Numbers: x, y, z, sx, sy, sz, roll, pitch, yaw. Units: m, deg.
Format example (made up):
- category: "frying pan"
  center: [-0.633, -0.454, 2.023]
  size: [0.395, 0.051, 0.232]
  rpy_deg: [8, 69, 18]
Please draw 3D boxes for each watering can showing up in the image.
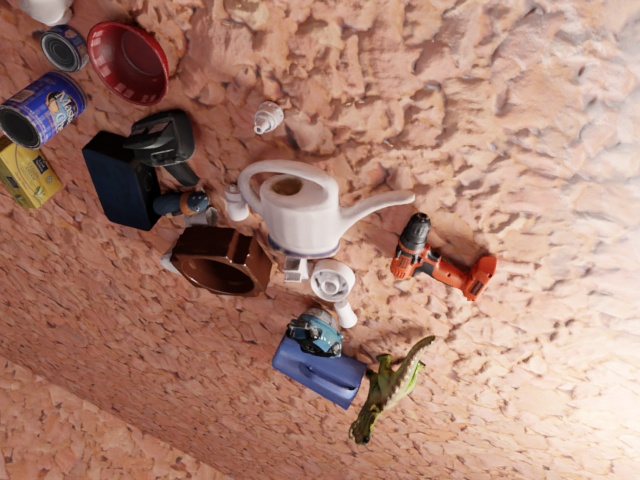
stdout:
- category: "watering can"
  center: [0.003, -0.050, 0.993]
  size: [0.348, 0.106, 0.219]
  rpy_deg: [13, 139, 16]

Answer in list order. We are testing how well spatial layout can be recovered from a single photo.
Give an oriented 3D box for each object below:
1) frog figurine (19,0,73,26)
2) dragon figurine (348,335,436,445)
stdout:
- category: "frog figurine"
  center: [-0.469, -0.438, 0.865]
  size: [0.137, 0.124, 0.158]
  rpy_deg: [-4, 167, 20]
- category: "dragon figurine"
  center: [0.162, 0.402, 1.281]
  size: [0.122, 0.248, 0.401]
  rpy_deg: [28, 141, 4]
